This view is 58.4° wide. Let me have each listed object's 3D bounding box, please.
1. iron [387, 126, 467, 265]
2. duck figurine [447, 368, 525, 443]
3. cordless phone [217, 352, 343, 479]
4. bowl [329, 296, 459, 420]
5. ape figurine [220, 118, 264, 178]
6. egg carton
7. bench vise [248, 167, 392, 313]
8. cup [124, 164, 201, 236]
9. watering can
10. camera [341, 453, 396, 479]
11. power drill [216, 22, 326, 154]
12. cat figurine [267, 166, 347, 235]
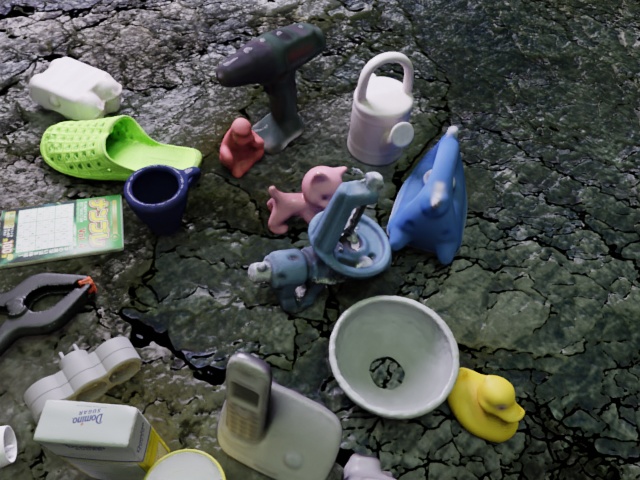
[{"bbox_3d":[0.186,-0.096,0.893,0.118,0.141,0.258,15,55,7],"label":"iron"},{"bbox_3d":[0.211,0.197,0.721,0.078,0.086,0.104,-35,64,-25],"label":"duck figurine"},{"bbox_3d":[-0.045,0.198,0.641,0.147,0.185,0.094,19,56,10],"label":"cordless phone"},{"bbox_3d":[0.092,0.161,0.745,0.167,0.075,0.167,2,54,-2],"label":"bowl"},{"bbox_3d":[-0.131,-0.162,0.949,0.078,0.092,0.076,-9,56,-10],"label":"ape figurine"},{"bbox_3d":[-0.432,-0.261,1.012,0.150,0.069,0.107,23,56,12],"label":"egg carton"},{"bbox_3d":[0.015,0.011,0.758,0.208,0.220,0.121,-33,63,-24],"label":"bench vise"},{"bbox_3d":[-0.229,-0.059,0.867,0.118,0.095,0.091,-33,63,-24],"label":"cup"},{"bbox_3d":[0.108,-0.219,0.943,0.101,0.194,0.172,-31,62,-23],"label":"watering can"},{"bbox_3d":[0.083,0.315,0.619,0.136,0.101,0.143,9,54,3],"label":"camera"},{"bbox_3d":[-0.077,-0.249,0.943,0.075,0.208,0.230,32,59,18],"label":"power drill"},{"bbox_3d":[-0.019,-0.071,0.876,0.128,0.118,0.067,-7,55,-8],"label":"cat figurine"}]
